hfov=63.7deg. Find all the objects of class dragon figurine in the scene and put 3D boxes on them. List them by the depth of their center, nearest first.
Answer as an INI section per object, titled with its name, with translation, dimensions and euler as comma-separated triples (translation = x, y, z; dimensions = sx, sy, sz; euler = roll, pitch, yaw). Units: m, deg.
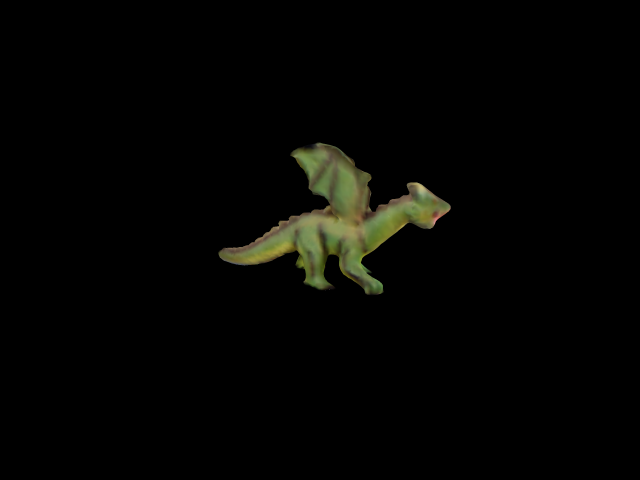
[dragon figurine]
translation = 0.003, -0.043, 0.850
dimensions = 0.410, 0.239, 0.124
euler = 6, 20, 16
